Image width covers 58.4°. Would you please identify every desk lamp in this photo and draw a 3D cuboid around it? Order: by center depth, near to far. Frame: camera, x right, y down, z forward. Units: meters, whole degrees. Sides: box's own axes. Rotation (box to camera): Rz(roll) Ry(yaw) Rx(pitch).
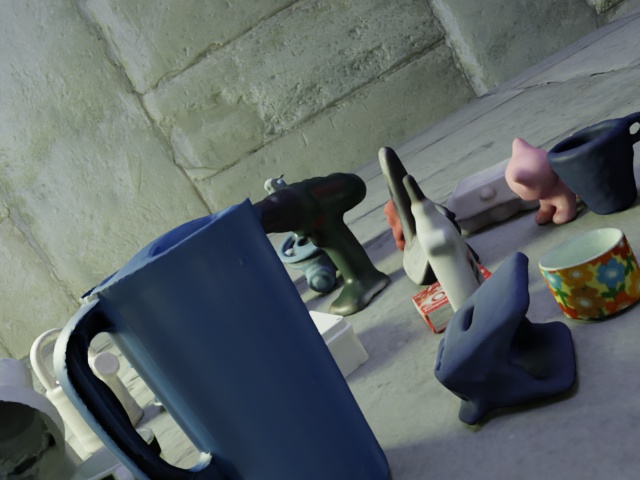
[{"bbox_3d":[-0.301,0.229,0.603,0.118,0.214,0.203,-33,10,-14],"label":"desk lamp"}]

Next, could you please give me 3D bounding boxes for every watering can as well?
[{"bbox_3d":[-0.365,0.220,0.892,0.172,0.194,0.101,-28,10,14],"label":"watering can"}]

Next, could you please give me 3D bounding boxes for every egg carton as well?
[{"bbox_3d":[0.265,-0.069,0.864,0.150,0.069,0.107,-25,11,30],"label":"egg carton"}]

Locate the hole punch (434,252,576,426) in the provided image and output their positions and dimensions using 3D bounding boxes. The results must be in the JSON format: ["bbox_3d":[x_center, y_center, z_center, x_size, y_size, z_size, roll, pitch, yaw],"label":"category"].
[{"bbox_3d":[0.136,0.074,0.454,0.101,0.091,0.109,-26,11,26],"label":"hole punch"}]

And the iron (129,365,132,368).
[{"bbox_3d":[-0.288,0.153,1.163,0.259,0.141,0.118,-35,11,-25],"label":"iron"}]

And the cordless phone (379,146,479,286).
[{"bbox_3d":[0.125,-0.038,0.774,0.094,0.185,0.147,-30,10,1],"label":"cordless phone"}]

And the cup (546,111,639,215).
[{"bbox_3d":[0.335,-0.085,0.660,0.117,0.095,0.091,-29,10,7],"label":"cup"}]

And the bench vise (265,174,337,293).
[{"bbox_3d":[-0.038,-0.019,1.060,0.121,0.220,0.207,-31,10,-5],"label":"bench vise"}]

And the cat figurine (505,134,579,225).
[{"bbox_3d":[0.290,-0.085,0.723,0.128,0.118,0.067,-32,10,-12],"label":"cat figurine"}]

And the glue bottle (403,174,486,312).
[{"bbox_3d":[0.123,0.014,0.554,0.037,0.173,0.078,-27,10,18],"label":"glue bottle"}]

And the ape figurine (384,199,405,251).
[{"bbox_3d":[0.139,-0.028,0.958,0.076,0.092,0.078,-22,13,39],"label":"ape figurine"}]

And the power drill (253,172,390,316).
[{"bbox_3d":[0.008,0.003,0.845,0.075,0.208,0.230,-19,15,48],"label":"power drill"}]
